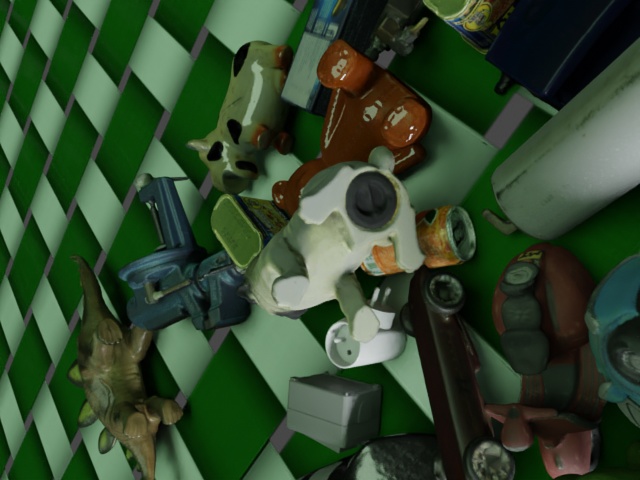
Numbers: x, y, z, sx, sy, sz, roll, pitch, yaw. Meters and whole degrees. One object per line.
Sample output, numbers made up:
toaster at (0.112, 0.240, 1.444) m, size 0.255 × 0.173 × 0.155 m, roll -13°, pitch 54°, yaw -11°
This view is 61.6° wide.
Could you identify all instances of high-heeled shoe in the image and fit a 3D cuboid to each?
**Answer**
high-heeled shoe at (0.046, 0.255, 0.547) m, size 0.249 × 0.145 × 0.086 m, roll -21°, pitch 67°, yaw 8°

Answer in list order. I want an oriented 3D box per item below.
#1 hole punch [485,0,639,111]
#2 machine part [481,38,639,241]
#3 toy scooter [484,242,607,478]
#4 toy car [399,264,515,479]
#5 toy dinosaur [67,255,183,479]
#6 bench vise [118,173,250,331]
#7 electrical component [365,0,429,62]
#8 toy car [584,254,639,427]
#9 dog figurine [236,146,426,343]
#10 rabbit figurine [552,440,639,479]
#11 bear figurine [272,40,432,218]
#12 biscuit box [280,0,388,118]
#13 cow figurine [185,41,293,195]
hole punch at (0.195, -0.166, 0.422) m, size 0.116 × 0.092 × 0.142 m, roll 53°, pitch 122°, yaw 35°
machine part at (0.205, -0.072, 0.378) m, size 0.243 × 0.079 × 0.079 m, roll -52°, pitch 54°, yaw 48°
toy scooter at (0.162, 0.089, 0.394) m, size 0.075 × 0.135 × 0.184 m, roll -12°, pitch 77°, yaw 41°
toy car at (0.114, 0.118, 0.460) m, size 0.089 × 0.053 × 0.202 m, roll 99°, pitch 165°, yaw -62°
toy dinosaur at (-0.327, 0.187, 0.836) m, size 0.198 × 0.105 × 0.472 m, roll -43°, pitch 56°, yaw 34°
bench vise at (-0.189, 0.012, 0.718) m, size 0.224 × 0.129 × 0.240 m, roll -29°, pitch 76°, yaw 38°
electrical component at (0.086, -0.220, 0.528) m, size 0.102 × 0.045 × 0.078 m, roll -59°, pitch 2°, yaw -23°
toy car at (0.250, 0.088, 0.347) m, size 0.162 × 0.109 × 0.102 m, roll 32°, pitch 142°, yaw 29°
dog figurine at (-0.005, -0.002, 0.514) m, size 0.172 × 0.121 × 0.191 m, roll -55°, pitch 20°, yaw -10°
rabbit figurine at (0.235, 0.204, 0.324) m, size 0.159 × 0.170 × 0.121 m, roll -139°, pitch 62°, yaw -81°
bear figurine at (0.018, -0.081, 0.542) m, size 0.120 × 0.132 × 0.196 m, roll 47°, pitch 111°, yaw 11°
biscuit box at (0.027, -0.235, 0.589) m, size 0.059 × 0.062 × 0.202 m, roll 34°, pitch 108°, yaw 38°
cow figurine at (-0.095, -0.150, 0.674) m, size 0.127 × 0.085 × 0.194 m, roll 27°, pitch 106°, yaw 33°
